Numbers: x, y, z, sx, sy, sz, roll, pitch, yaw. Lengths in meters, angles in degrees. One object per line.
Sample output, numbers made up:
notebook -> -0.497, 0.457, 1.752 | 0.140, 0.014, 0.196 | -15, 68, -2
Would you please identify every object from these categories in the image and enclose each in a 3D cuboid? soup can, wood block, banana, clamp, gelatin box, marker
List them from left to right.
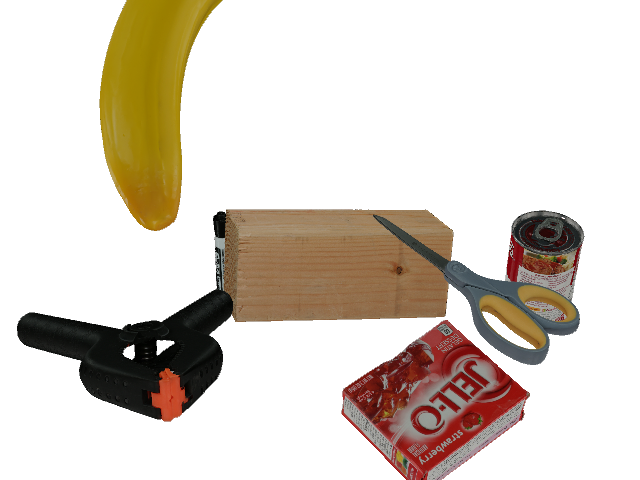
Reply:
clamp -> -0.114, 0.074, 0.746 | 0.164, 0.036, 0.210 | -9, 14, -23
banana -> -0.064, -0.095, 0.505 | 0.070, 0.197, 0.037 | 17, -30, 11
marker -> -0.111, 0.020, 1.212 | 0.020, 0.121, 0.020 | 0, 33, 0
wood block -> 0.014, 0.023, 1.038 | 0.206, 0.091, 0.090 | 0, 15, -13
gelatin box -> 0.069, 0.098, 0.642 | 0.089, 0.030, 0.073 | -30, 55, -25
soup can -> 0.214, 0.031, 1.036 | 0.068, 0.102, 0.068 | 0, 37, 0

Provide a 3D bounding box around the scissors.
scissors -> 0.131, 0.028, 0.868 | 0.096, 0.016, 0.202 | -10, 40, -26
